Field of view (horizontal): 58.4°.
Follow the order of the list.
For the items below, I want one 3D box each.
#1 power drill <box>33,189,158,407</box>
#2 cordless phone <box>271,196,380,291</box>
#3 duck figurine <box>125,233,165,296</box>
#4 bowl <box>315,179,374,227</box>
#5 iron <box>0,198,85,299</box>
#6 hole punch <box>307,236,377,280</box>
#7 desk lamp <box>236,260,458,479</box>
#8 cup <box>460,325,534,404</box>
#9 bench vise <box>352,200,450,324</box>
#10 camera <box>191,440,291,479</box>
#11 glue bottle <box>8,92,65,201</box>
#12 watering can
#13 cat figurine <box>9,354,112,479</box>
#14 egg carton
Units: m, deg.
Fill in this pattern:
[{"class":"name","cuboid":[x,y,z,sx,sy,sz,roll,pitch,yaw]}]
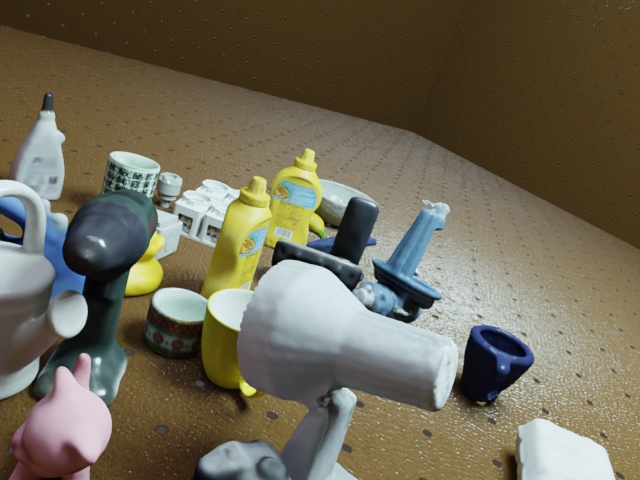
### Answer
[{"class":"power drill","cuboid":[-0.207,0.049,0.543,0.076,0.208,0.229,15,20,-13]},{"class":"cordless phone","cuboid":[0.008,0.003,0.911,0.147,0.185,0.094,19,19,-4]},{"class":"duck figurine","cuboid":[-0.247,0.021,0.762,0.077,0.086,0.105,28,21,20]},{"class":"bowl","cuboid":[0.042,-0.075,1.317,0.167,0.075,0.167,18,20,-6]},{"class":"iron","cuboid":[-0.371,-0.007,0.634,0.259,0.141,0.118,14,20,-18]},{"class":"hole punch","cuboid":[0.033,0.020,1.031,0.100,0.091,0.109,30,22,27]},{"class":"desk lamp","cuboid":[0.017,0.146,0.498,0.202,0.213,0.118,29,21,24]},{"class":"cup","cuboid":[0.234,0.183,0.788,0.091,0.095,0.118,23,20,7]},{"class":"bench vise","cuboid":[0.127,0.053,0.842,0.121,0.220,0.208,24,20,11]},{"class":"camera","cuboid":[-0.069,0.213,0.404,0.137,0.101,0.142,5,24,-36]},{"class":"glue bottle","cuboid":[-0.433,-0.146,0.893,0.037,0.173,0.078,34,24,35]},{"class":"watering can","cuboid":[-0.285,0.041,0.511,0.173,0.194,0.101,19,20,-4]},{"class":"cat figurine","cuboid":[-0.195,0.142,0.445,0.067,0.118,0.127,14,20,-17]},{"class":"egg carton","cuboid":[0.271,0.268,0.638,0.107,0.069,0.150,23,20,9]}]
